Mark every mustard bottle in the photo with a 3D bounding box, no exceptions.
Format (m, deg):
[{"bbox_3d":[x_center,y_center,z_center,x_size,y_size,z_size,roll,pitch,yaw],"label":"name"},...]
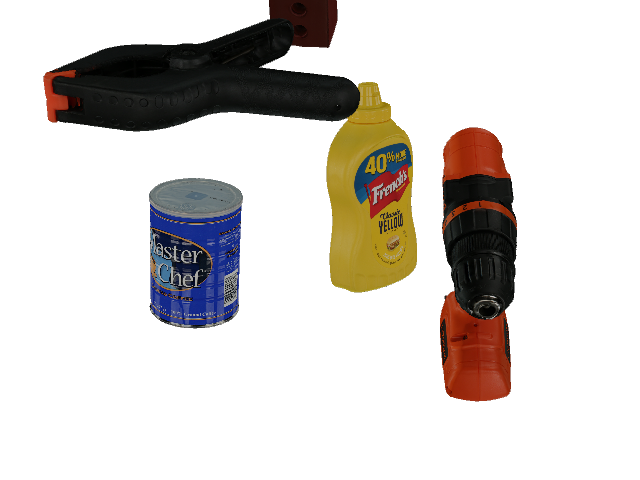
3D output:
[{"bbox_3d":[0.048,-0.053,1.008,0.096,0.192,0.058,-19,24,-39],"label":"mustard bottle"}]

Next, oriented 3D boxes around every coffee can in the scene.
[{"bbox_3d":[-0.140,0.013,1.197,0.103,0.140,0.103,3,24,-2],"label":"coffee can"}]

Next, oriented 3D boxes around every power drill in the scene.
[{"bbox_3d":[0.120,0.035,0.809,0.057,0.188,0.184,1,42,6],"label":"power drill"}]

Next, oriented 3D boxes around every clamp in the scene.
[{"bbox_3d":[-0.072,-0.097,0.620,0.171,0.039,0.120,-3,26,-13],"label":"clamp"}]

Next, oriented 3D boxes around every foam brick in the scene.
[{"bbox_3d":[-0.015,-0.211,0.912,0.053,0.078,0.051,5,45,8],"label":"foam brick"}]
